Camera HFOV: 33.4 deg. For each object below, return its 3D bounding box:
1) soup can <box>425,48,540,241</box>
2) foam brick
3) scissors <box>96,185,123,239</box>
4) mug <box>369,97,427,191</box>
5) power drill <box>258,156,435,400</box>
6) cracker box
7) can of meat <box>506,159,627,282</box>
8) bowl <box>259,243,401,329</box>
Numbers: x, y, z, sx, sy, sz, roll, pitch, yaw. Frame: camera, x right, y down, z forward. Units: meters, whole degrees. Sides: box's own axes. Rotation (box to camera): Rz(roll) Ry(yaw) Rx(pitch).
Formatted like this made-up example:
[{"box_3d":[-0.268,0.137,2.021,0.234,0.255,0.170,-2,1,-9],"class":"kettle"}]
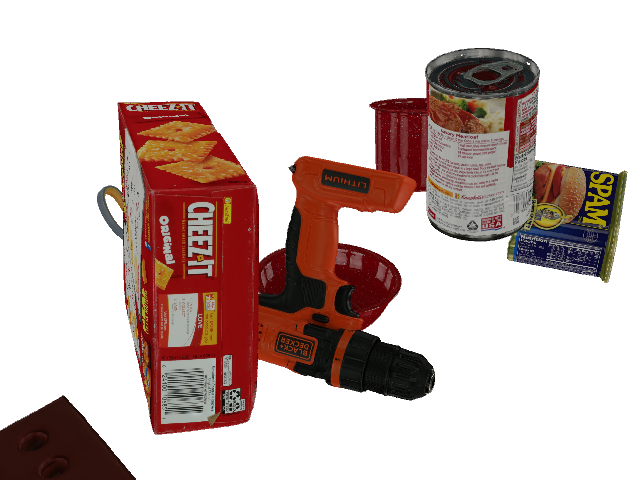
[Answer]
[{"box_3d":[0.099,-0.059,0.662,0.068,0.102,0.068,-3,33,2],"class":"soup can"},{"box_3d":[-0.122,0.125,0.512,0.052,0.051,0.078,-29,42,-27],"class":"foam brick"},{"box_3d":[-0.175,0.012,1.208,0.016,0.201,0.096,-27,19,36],"class":"scissors"},{"box_3d":[0.107,-0.095,1.054,0.117,0.081,0.093,1,15,9],"class":"mug"},{"box_3d":[0.024,0.031,0.907,0.184,0.187,0.057,14,0,16],"class":"power drill"},{"box_3d":[-0.095,0.007,0.735,0.072,0.164,0.214,-3,21,-14],"class":"cracker box"},{"box_3d":[0.206,-0.020,0.892,0.084,0.057,0.102,11,45,13],"class":"can of meat"},{"box_3d":[0.007,0.062,1.169,0.162,0.055,0.162,1,28,-1],"class":"bowl"}]
